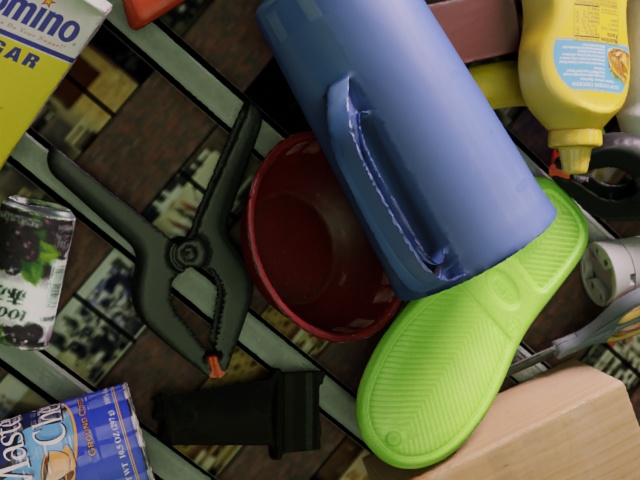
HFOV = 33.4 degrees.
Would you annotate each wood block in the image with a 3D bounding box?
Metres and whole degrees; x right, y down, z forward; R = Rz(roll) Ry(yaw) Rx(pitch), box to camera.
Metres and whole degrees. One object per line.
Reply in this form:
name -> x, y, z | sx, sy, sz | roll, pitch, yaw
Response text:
wood block -> 0.154, 0.187, 0.879 | 0.206, 0.091, 0.090 | -24, 103, -10

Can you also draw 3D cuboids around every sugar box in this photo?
sugar box -> -0.232, -0.117, 0.743 | 0.093, 0.048, 0.176 | 34, 106, -14

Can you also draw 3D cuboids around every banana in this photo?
banana -> 0.151, -0.111, 0.864 | 0.197, 0.037, 0.069 | 0, 96, -14

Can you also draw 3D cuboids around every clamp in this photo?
clamp -> 0.273, -0.036, 0.872 | 0.172, 0.039, 0.120 | 8, 121, 17
clamp -> -0.096, 0.001, 0.820 | 0.164, 0.036, 0.210 | -22, 101, -12

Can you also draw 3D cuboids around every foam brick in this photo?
foam brick -> 0.112, -0.165, 0.839 | 0.078, 0.053, 0.051 | -15, 101, -12

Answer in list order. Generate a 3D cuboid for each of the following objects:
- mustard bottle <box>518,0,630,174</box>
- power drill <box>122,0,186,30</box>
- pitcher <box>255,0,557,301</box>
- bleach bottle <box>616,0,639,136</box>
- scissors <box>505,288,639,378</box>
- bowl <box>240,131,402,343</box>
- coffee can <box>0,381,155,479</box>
mustard bottle -> 0.196, -0.147, 0.822 | 0.096, 0.058, 0.191 | -1, 90, -33
power drill -> -0.151, -0.249, 0.761 | 0.184, 0.057, 0.187 | -32, 105, -4
pitcher -> 0.053, -0.084, 0.758 | 0.145, 0.149, 0.243 | -33, 98, -12
bleach bottle -> 0.298, -0.169, 0.881 | 0.102, 0.068, 0.251 | -1, 100, -14
scissors -> 0.215, 0.079, 0.889 | 0.201, 0.096, 0.016 | -17, 62, -13
bowl -> -0.005, 0.001, 0.812 | 0.161, 0.055, 0.162 | 12, 71, -39
coffee can -> -0.196, 0.174, 0.785 | 0.140, 0.103, 0.103 | -16, 101, -11
